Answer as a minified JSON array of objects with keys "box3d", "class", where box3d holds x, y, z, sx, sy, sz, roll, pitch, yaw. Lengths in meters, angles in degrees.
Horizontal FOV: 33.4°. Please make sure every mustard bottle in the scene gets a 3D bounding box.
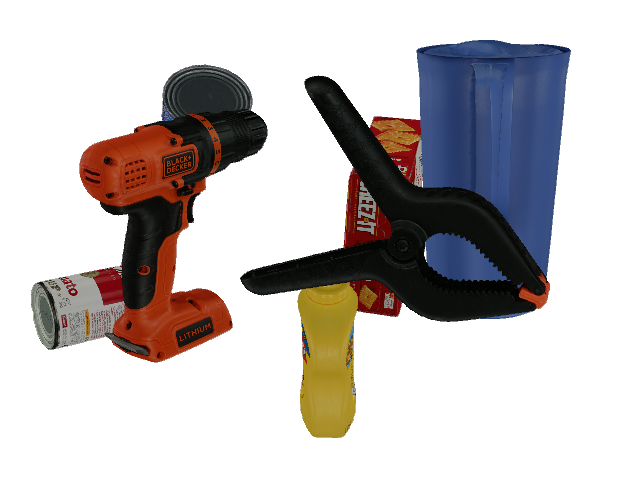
[{"box3d":[0.008,0.097,1.044,0.058,0.192,0.096,1,38,2],"class":"mustard bottle"}]

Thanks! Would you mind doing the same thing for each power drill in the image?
[{"box3d":[-0.111,-0.009,0.868,0.057,0.188,0.184,16,26,38],"class":"power drill"}]

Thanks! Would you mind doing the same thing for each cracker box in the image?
[{"box3d":[0.073,-0.034,1.221,0.072,0.164,0.213,6,23,8],"class":"cracker box"}]

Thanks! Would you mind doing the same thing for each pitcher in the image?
[{"box3d":[0.150,-0.055,0.954,0.149,0.243,0.145,-12,19,-34],"class":"pitcher"}]

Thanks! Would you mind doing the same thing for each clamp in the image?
[{"box3d":[0.056,-0.012,0.719,0.210,0.165,0.036,17,23,11],"class":"clamp"}]

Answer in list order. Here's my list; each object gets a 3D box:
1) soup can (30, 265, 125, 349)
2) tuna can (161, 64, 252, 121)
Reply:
[{"box3d":[-0.223,0.064,1.044,0.102,0.068,0.069,-11,6,-32],"class":"soup can"},{"box3d":[-0.110,-0.127,1.029,0.086,0.086,0.034,0,-35,-12],"class":"tuna can"}]
